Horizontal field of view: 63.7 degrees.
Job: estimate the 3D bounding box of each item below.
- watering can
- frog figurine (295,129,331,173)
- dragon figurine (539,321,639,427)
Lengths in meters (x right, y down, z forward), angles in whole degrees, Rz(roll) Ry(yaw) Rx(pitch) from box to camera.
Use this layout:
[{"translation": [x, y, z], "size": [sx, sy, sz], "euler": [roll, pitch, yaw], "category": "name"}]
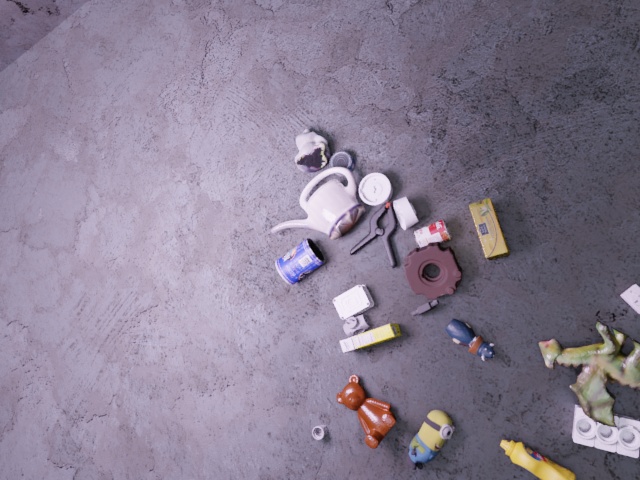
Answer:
[{"translation": [0.005, -0.088, 1.754], "size": [0.346, 0.103, 0.227], "euler": [-46, 67, 9], "category": "watering can"}, {"translation": [-0.034, -0.317, 1.834], "size": [0.136, 0.121, 0.163], "euler": [-50, 31, 17], "category": "frog figurine"}, {"translation": [0.775, 0.366, 1.335], "size": [0.414, 0.121, 0.242], "euler": [34, 94, 26], "category": "dragon figurine"}]
